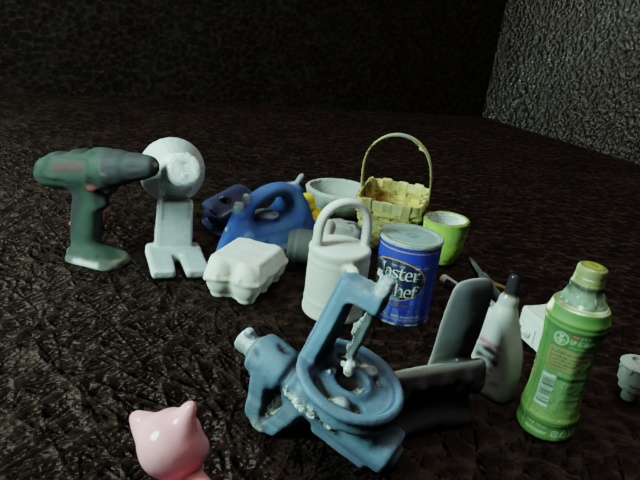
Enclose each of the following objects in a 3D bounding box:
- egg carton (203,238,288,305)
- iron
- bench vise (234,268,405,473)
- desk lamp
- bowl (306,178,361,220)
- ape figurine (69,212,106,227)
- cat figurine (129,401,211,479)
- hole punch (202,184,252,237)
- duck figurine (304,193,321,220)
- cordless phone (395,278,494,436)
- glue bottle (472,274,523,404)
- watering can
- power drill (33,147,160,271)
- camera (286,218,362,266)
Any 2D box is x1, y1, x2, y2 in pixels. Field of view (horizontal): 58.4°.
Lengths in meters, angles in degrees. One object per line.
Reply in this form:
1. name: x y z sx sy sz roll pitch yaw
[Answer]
1. egg carton: -0.124 0.048 0.967 0.107 0.069 0.150 13 22 15
2. iron: -0.109 -0.045 1.111 0.118 0.141 0.259 20 25 30
3. bench vise: -0.002 0.125 0.601 0.207 0.220 0.121 10 21 8
4. desk lamp: -0.254 -0.066 1.019 0.118 0.213 0.202 -2 23 -23
5. bowl: 0.045 -0.092 1.373 0.167 0.075 0.167 6 21 -2
6. ape figurine: -0.458 -0.064 1.116 0.076 0.092 0.078 6 21 -2
7. cat figurine: -0.119 0.203 0.506 0.067 0.118 0.127 -12 28 -40
8. hole punch: -0.192 -0.065 1.204 0.101 0.091 0.108 -7 25 -32
9. duck figurine: -0.030 -0.062 1.256 0.077 0.086 0.105 21 25 32
10. cordless phone: 0.133 0.128 0.683 0.148 0.185 0.093 -5 24 -27
11. glue bottle: 0.234 0.123 0.747 0.037 0.173 0.077 -13 29 -41
12. watering can: 0.026 0.023 0.907 0.101 0.194 0.172 -10 27 -37
13. power drill: -0.373 -0.059 0.969 0.229 0.208 0.076 12 22 13
14. camera: 0.010 0.004 1.080 0.137 0.101 0.143 7 21 1
